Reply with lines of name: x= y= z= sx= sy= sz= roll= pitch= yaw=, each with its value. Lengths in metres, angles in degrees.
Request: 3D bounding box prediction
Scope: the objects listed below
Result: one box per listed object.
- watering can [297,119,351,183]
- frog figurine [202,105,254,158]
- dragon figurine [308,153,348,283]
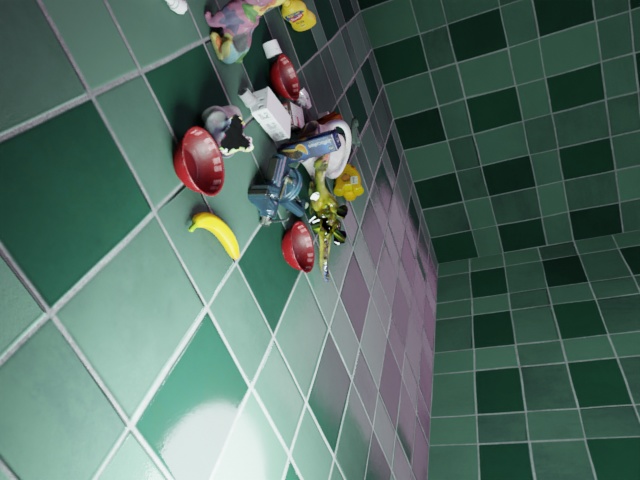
watering can: x=0.000 y=-0.275 z=1.824 sx=0.222 sy=0.104 sz=0.348 roll=22 pitch=87 yaw=-39
frog figurine: x=-0.246 y=-0.286 z=1.304 sx=0.135 sy=0.122 sz=0.162 roll=40 pitch=6 yaw=-45
dragon figurine: x=0.005 y=-0.086 z=1.714 sx=0.247 sy=0.122 sz=0.403 roll=-113 pitch=-154 yaw=-64
